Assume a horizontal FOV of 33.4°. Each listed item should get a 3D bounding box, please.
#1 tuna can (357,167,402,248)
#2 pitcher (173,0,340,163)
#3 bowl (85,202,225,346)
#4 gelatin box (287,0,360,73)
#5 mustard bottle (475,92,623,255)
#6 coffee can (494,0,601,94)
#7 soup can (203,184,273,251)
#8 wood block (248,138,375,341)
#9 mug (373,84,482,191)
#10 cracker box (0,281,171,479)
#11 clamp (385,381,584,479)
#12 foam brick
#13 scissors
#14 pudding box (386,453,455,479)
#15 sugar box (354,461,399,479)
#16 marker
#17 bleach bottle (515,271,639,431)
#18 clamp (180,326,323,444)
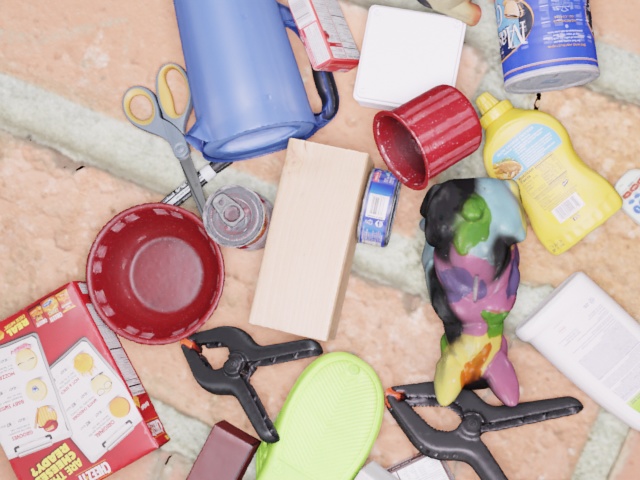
[{"bbox_3d":[0.066,-0.035,1.176,0.034,0.086,0.086,12,89,7],"label":"tuna can"},{"bbox_3d":[-0.084,-0.218,1.195,0.145,0.149,0.243,-17,81,22],"label":"pitcher"},{"bbox_3d":[-0.182,0.039,1.221,0.162,0.055,0.162,0,87,8],"label":"bowl"},{"bbox_3d":[0.006,-0.233,1.200,0.030,0.073,0.089,-24,85,29],"label":"gelatin box"},{"bbox_3d":[0.236,-0.084,1.168,0.096,0.058,0.191,-40,82,19],"label":"mustard bottle"},{"bbox_3d":[0.242,-0.238,1.154,0.103,0.102,0.140,-7,86,7],"label":"coffee can"},{"bbox_3d":[-0.086,-0.023,1.188,0.068,0.102,0.068,0,87,7],"label":"soup can"},{"bbox_3d":[-0.008,0.001,1.183,0.091,0.090,0.206,12,88,8],"label":"wood block"},{"bbox_3d":[0.112,-0.107,1.127,0.081,0.117,0.093,-31,78,-20],"label":"mug"},{"bbox_3d":[-0.294,0.177,1.222,0.164,0.072,0.214,-29,84,6],"label":"cracker box"},{"bbox_3d":[0.173,0.201,1.158,0.210,0.036,0.164,26,58,21],"label":"clamp"},{"bbox_3d":[-0.109,0.251,1.202,0.051,0.053,0.078,27,90,8],"label":"foam brick"},{"bbox_3d":[-0.179,-0.107,1.238,0.096,0.016,0.202,-9,78,13],"label":"scissors"},{"bbox_3d":[0.114,0.296,1.176,0.090,0.039,0.113,-27,86,5],"label":"pudding box"},{"bbox_3d":[0.046,0.336,1.153,0.093,0.048,0.176,35,106,17],"label":"sugar box"},{"bbox_3d":[-0.149,-0.063,1.241,0.121,0.020,0.020,-39,83,4],"label":"marker"},{"bbox_3d":[0.333,0.154,1.142,0.102,0.068,0.251,-44,85,4],"label":"bleach bottle"},{"bbox_3d":[-0.088,0.152,1.182,0.172,0.039,0.120,10,66,31],"label":"clamp"}]
